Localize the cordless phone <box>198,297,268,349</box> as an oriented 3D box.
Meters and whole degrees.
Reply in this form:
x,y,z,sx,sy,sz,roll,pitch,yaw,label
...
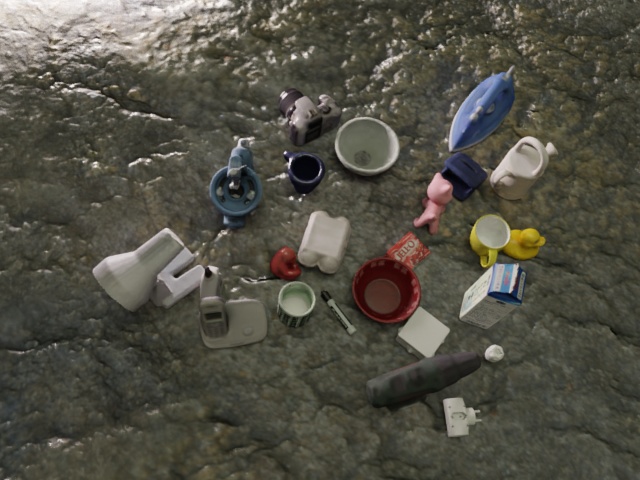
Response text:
x,y,z,sx,sy,sz,roll,pitch,yaw,label
-0.184,0.161,1.207,0.148,0.185,0.094,-10,68,-11,cordless phone

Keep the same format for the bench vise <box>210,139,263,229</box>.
x,y,z,sx,sy,sz,roll,pitch,yaw,label
-0.201,-0.155,1.325,0.121,0.220,0.207,-10,68,-11,bench vise

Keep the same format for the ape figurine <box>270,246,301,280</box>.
x,y,z,sx,sy,sz,roll,pitch,yaw,label
-0.077,0.048,1.321,0.076,0.092,0.078,2,66,-6,ape figurine

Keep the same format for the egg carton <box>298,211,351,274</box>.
x,y,z,sx,sy,sz,roll,pitch,yaw,label
0.013,0.005,1.363,0.107,0.069,0.150,16,66,0,egg carton

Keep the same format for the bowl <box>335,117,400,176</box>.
x,y,z,sx,sy,sz,roll,pitch,yaw,label
0.117,-0.228,1.475,0.167,0.075,0.167,3,66,-6,bowl

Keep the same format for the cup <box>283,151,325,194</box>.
x,y,z,sx,sy,sz,roll,pitch,yaw,label
-0.047,-0.163,1.415,0.117,0.095,0.092,40,68,11,cup

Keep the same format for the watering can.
x,y,z,sx,sy,sz,roll,pitch,yaw,label
0.517,-0.193,1.443,0.101,0.194,0.173,38,68,10,watering can

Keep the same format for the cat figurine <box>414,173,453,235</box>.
x,y,z,sx,sy,sz,roll,pitch,yaw,label
0.289,-0.095,1.414,0.067,0.118,0.128,20,66,3,cat figurine

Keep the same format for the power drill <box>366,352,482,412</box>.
x,y,z,sx,sy,sz,roll,pitch,yaw,label
0.199,0.294,1.183,0.230,0.208,0.075,-15,69,-13,power drill

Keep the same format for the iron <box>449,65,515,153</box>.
x,y,z,sx,sy,sz,roll,pitch,yaw,label
0.438,-0.353,1.532,0.118,0.141,0.259,36,67,9,iron

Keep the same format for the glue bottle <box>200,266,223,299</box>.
x,y,z,sx,sy,sz,roll,pitch,yaw,label
-0.236,0.092,1.238,0.037,0.173,0.078,11,66,-2,glue bottle

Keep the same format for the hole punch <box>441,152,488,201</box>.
x,y,z,sx,sy,sz,roll,pitch,yaw,label
0.370,-0.175,1.474,0.108,0.091,0.101,42,68,12,hole punch

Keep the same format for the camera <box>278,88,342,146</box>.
x,y,z,sx,sy,sz,roll,pitch,yaw,label
-0.035,-0.342,1.492,0.143,0.101,0.136,-31,73,-18,camera

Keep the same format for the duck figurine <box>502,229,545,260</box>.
x,y,z,sx,sy,sz,roll,pitch,yaw,label
0.503,0.000,1.416,0.104,0.086,0.077,14,66,0,duck figurine

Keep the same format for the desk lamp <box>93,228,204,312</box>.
x,y,z,sx,sy,sz,roll,pitch,yaw,label
-0.353,0.067,1.213,0.203,0.213,0.118,-38,75,-20,desk lamp
